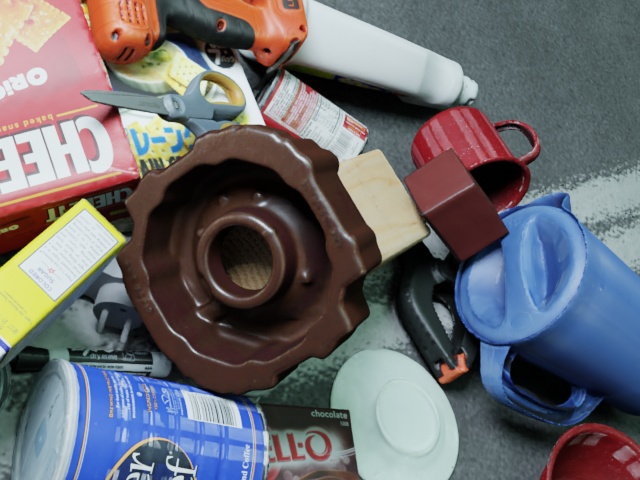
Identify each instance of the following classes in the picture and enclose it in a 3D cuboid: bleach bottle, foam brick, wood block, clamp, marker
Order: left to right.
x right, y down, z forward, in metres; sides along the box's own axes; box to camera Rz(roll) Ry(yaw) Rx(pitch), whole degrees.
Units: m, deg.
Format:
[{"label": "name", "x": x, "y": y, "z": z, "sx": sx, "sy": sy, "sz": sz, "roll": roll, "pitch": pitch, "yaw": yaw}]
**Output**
[{"label": "marker", "x": -0.164, "y": 0.087, "z": 0.760, "sx": 0.120, "sy": 0.020, "sz": 0.020, "roll": 7, "pitch": 60, "yaw": -33}, {"label": "wood block", "x": -0.005, "y": 0.002, "z": 0.840, "sx": 0.090, "sy": 0.091, "sz": 0.205, "roll": 58, "pitch": 30, "yaw": 4}, {"label": "bleach bottle", "x": 0.053, "y": -0.172, "z": 1.021, "sx": 0.250, "sy": 0.103, "sz": 0.068, "roll": 12, "pitch": 94, "yaw": -31}, {"label": "clamp", "x": 0.098, "y": 0.028, "z": 0.975, "sx": 0.164, "sy": 0.036, "sz": 0.210, "roll": 20, "pitch": 50, "yaw": -24}, {"label": "foam brick", "x": 0.116, "y": -0.030, "z": 0.912, "sx": 0.078, "sy": 0.051, "sz": 0.053, "roll": 46, "pitch": 16, "yaw": -44}]

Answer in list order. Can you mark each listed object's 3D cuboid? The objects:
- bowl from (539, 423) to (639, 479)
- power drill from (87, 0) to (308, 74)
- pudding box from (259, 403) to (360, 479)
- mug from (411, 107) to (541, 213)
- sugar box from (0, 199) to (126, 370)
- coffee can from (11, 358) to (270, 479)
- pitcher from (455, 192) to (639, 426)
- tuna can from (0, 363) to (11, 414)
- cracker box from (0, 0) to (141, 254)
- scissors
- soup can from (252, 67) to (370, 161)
[{"label": "bowl", "x": 0.242, "y": 0.246, "z": 0.935, "sx": 0.161, "sy": 0.055, "sz": 0.162, "roll": 18, "pitch": 55, "yaw": -27}, {"label": "power drill", "x": -0.108, "y": -0.216, "z": 0.867, "sx": 0.187, "sy": 0.057, "sz": 0.184, "roll": 4, "pitch": 65, "yaw": -33}, {"label": "pudding box", "x": -0.026, "y": 0.170, "z": 0.796, "sx": 0.113, "sy": 0.039, "sz": 0.090, "roll": 10, "pitch": 58, "yaw": -32}, {"label": "mug", "x": 0.145, "y": -0.074, "z": 0.986, "sx": 0.093, "sy": 0.117, "sz": 0.081, "roll": 58, "pitch": 6, "yaw": -52}, {"label": "sugar box", "x": -0.202, "y": 0.054, "z": 0.652, "sx": 0.048, "sy": 0.093, "sz": 0.176, "roll": 46, "pitch": 46, "yaw": -3}, {"label": "coffee can", "x": -0.118, "y": 0.141, "z": 0.703, "sx": 0.140, "sy": 0.103, "sz": 0.103, "roll": 16, "pitch": 56, "yaw": -29}, {"label": "pitcher", "x": 0.240, "y": 0.083, "z": 0.966, "sx": 0.242, "sy": 0.149, "sz": 0.145, "roll": 32, "pitch": 28, "yaw": -37}, {"label": "tuna can", "x": -0.246, "y": 0.092, "z": 0.687, "sx": 0.086, "sy": 0.034, "sz": 0.086, "roll": 18, "pitch": 55, "yaw": -27}, {"label": "cracker box", "x": -0.233, "y": -0.102, "z": 0.745, "sx": 0.164, "sy": 0.072, "sz": 0.214, "roll": -17, "pitch": 71, "yaw": -14}, {"label": "scissors", "x": -0.096, "y": -0.079, "z": 0.776, "sx": 0.096, "sy": 0.016, "sz": 0.201, "roll": 62, "pitch": 26, "yaw": -4}, {"label": "soup can", "x": -0.015, "y": -0.100, "z": 0.948, "sx": 0.102, "sy": 0.069, "sz": 0.068, "roll": 33, "pitch": 49, "yaw": -17}]
